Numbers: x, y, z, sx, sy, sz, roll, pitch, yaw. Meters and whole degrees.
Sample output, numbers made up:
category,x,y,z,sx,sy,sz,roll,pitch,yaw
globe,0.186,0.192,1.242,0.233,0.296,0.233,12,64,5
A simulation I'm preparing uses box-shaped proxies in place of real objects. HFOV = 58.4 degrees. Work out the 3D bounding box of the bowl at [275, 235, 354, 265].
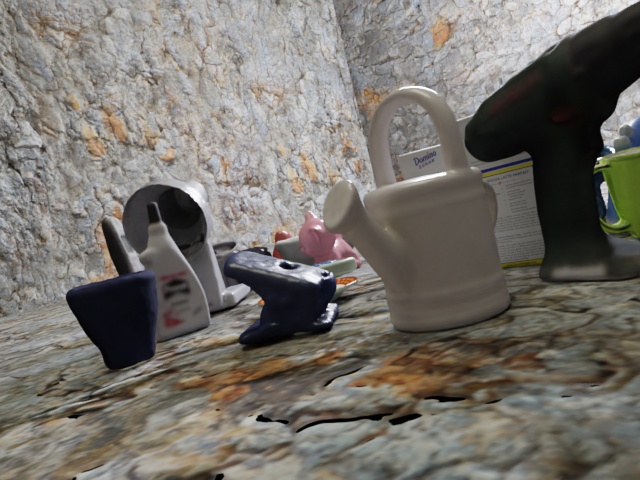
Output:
category,x,y,z,sx,sy,sz,roll,pitch,yaw
bowl,0.000,0.021,1.110,0.167,0.075,0.167,-14,3,1

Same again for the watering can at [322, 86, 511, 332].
category,x,y,z,sx,sy,sz,roll,pitch,yaw
watering can,0.083,-0.029,0.470,0.100,0.194,0.173,-12,4,34

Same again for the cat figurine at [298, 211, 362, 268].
category,x,y,z,sx,sy,sz,roll,pitch,yaw
cat figurine,0.009,0.003,0.972,0.067,0.118,0.128,-12,3,30

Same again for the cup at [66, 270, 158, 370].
category,x,y,z,sx,sy,sz,roll,pitch,yaw
cup,-0.221,0.089,0.615,0.117,0.095,0.092,-11,4,40

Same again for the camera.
category,x,y,z,sx,sy,sz,roll,pitch,yaw
camera,-0.155,0.047,1.074,0.137,0.101,0.143,-15,3,-20

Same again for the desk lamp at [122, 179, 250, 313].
category,x,y,z,sx,sy,sz,roll,pitch,yaw
desk lamp,-0.200,0.010,0.878,0.118,0.213,0.203,-13,3,5

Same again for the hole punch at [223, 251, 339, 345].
category,x,y,z,sx,sy,sz,roll,pitch,yaw
hole punch,-0.035,0.047,0.581,0.101,0.091,0.109,-13,3,7

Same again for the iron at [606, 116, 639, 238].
category,x,y,z,sx,sy,sz,roll,pitch,yaw
iron,0.422,-0.097,0.733,0.259,0.141,0.118,-16,4,-42

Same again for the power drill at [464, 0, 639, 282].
category,x,y,z,sx,sy,sz,roll,pitch,yaw
power drill,0.230,-0.073,0.498,0.076,0.208,0.229,-15,3,-30

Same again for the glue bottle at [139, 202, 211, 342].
category,x,y,z,sx,sy,sz,roll,pitch,yaw
glue bottle,-0.195,0.037,0.729,0.078,0.173,0.037,-16,4,-37

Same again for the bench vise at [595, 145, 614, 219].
category,x,y,z,sx,sy,sz,roll,pitch,yaw
bench vise,0.358,-0.128,0.842,0.121,0.220,0.207,-13,3,8

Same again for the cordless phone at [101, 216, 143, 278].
category,x,y,z,sx,sy,sz,roll,pitch,yaw
cordless phone,-0.315,0.047,0.981,0.094,0.185,0.147,-14,3,-4

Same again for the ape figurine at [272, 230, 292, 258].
category,x,y,z,sx,sy,sz,roll,pitch,yaw
ape figurine,-0.071,0.024,1.220,0.077,0.092,0.076,-12,4,35
